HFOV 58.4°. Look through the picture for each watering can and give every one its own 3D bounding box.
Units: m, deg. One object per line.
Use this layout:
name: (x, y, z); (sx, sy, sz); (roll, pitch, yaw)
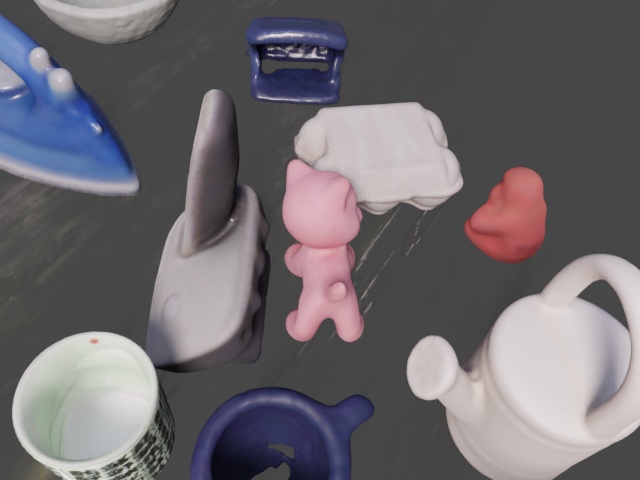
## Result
watering can: (0.145, 0.086, 0.361); (0.173, 0.194, 0.100); (-19, 59, -18)

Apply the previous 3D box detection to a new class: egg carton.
egg carton: (0.053, -0.074, 0.538); (0.150, 0.069, 0.107); (-7, 56, -10)

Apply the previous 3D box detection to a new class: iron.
iron: (-0.271, -0.145, 0.511); (0.258, 0.141, 0.119); (29, 58, 14)

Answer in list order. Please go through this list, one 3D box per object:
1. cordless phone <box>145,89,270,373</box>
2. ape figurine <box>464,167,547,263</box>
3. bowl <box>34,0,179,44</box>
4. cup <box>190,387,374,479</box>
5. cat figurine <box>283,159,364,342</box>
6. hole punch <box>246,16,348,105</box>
cordless phone: (-0.082, 0.000, 0.403); (0.094, 0.185, 0.147); (1, 55, -5)
ape figurine: (0.169, -0.028, 0.504); (0.078, 0.092, 0.076); (-13, 58, -14)
bowl: (-0.233, -0.273, 0.644); (0.167, 0.075, 0.167); (3, 55, -4)
cup: (-0.020, 0.145, 0.365); (0.118, 0.095, 0.091); (-28, 62, -22)
cat figurine: (0.004, 0.002, 0.452); (0.067, 0.118, 0.127); (-3, 56, -7)
hole punch: (-0.027, -0.209, 0.610); (0.108, 0.091, 0.101); (1, 55, -5)
